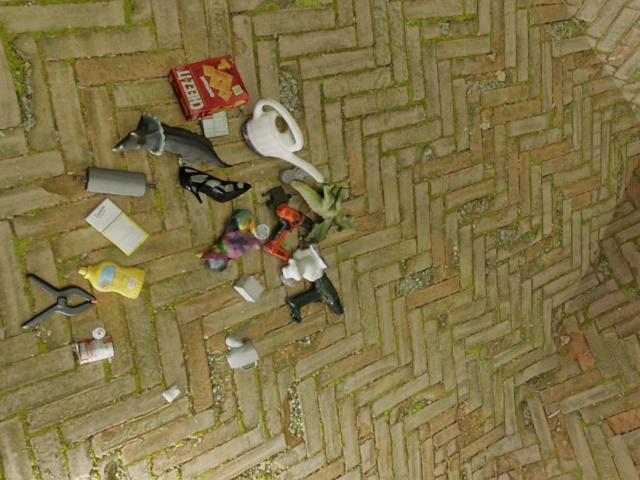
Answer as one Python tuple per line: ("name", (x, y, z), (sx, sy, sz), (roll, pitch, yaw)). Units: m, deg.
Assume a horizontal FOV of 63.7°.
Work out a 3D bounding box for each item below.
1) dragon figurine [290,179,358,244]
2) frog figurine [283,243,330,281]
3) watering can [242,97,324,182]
("dragon figurine", (0.006, -0.097, 1.929), (0.123, 0.241, 0.410), (18, 10, 42))
("frog figurine", (-0.061, 0.100, 1.935), (0.160, 0.136, 0.124), (-34, 16, -3))
("watering can", (-0.136, -0.330, 1.778), (0.223, 0.342, 0.106), (-4, 36, 46))
